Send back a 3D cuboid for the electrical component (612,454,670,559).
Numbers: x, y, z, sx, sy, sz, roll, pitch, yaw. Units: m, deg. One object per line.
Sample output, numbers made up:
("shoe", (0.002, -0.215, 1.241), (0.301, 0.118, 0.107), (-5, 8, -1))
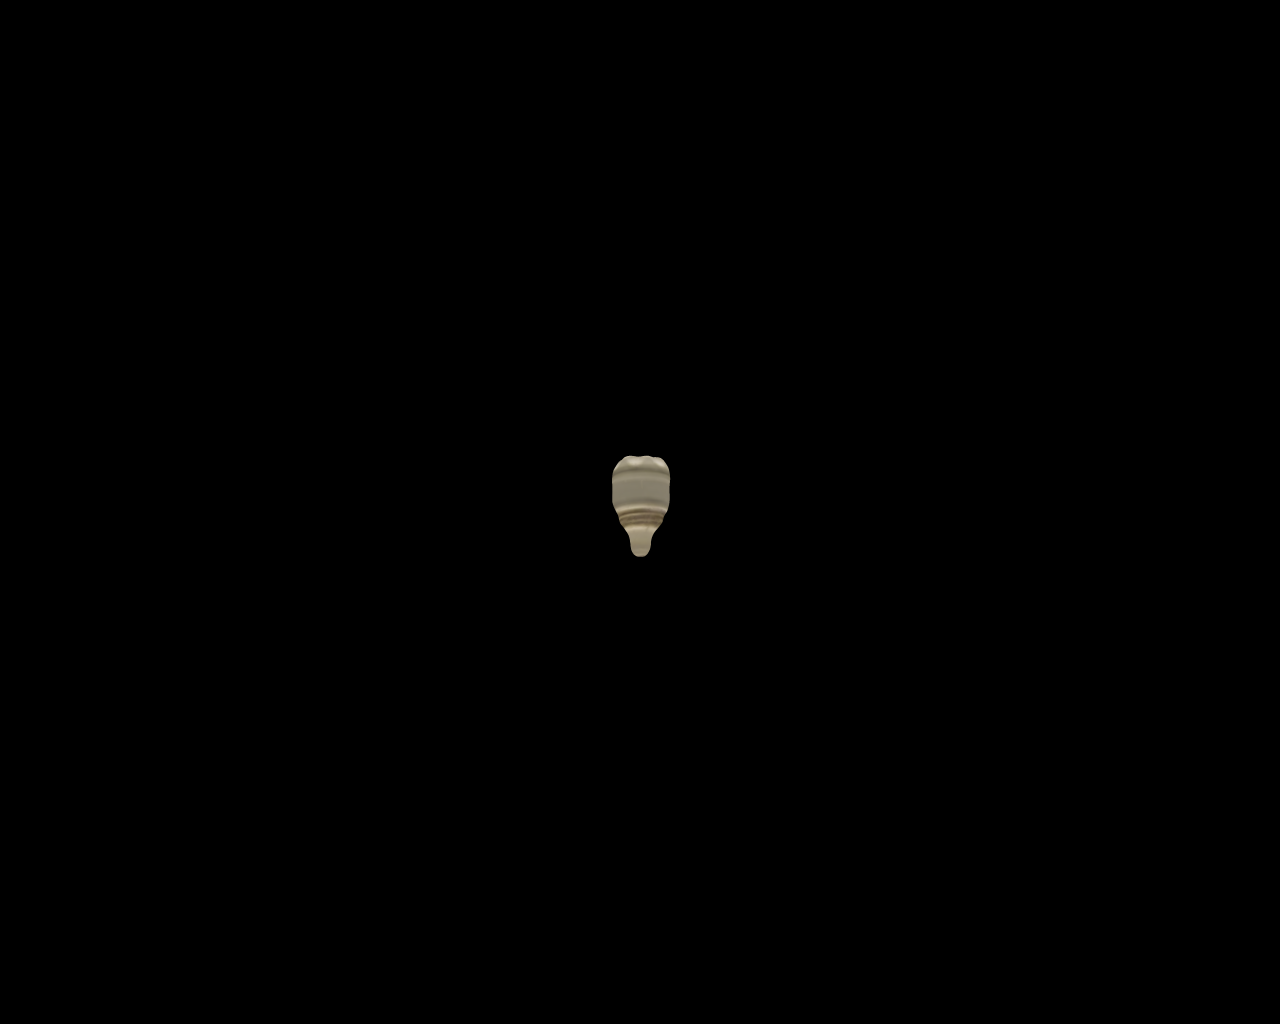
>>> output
("electrical component", (0.001, -0.003, 0.650), (0.035, 0.061, 0.035), (0, -13, 0))
